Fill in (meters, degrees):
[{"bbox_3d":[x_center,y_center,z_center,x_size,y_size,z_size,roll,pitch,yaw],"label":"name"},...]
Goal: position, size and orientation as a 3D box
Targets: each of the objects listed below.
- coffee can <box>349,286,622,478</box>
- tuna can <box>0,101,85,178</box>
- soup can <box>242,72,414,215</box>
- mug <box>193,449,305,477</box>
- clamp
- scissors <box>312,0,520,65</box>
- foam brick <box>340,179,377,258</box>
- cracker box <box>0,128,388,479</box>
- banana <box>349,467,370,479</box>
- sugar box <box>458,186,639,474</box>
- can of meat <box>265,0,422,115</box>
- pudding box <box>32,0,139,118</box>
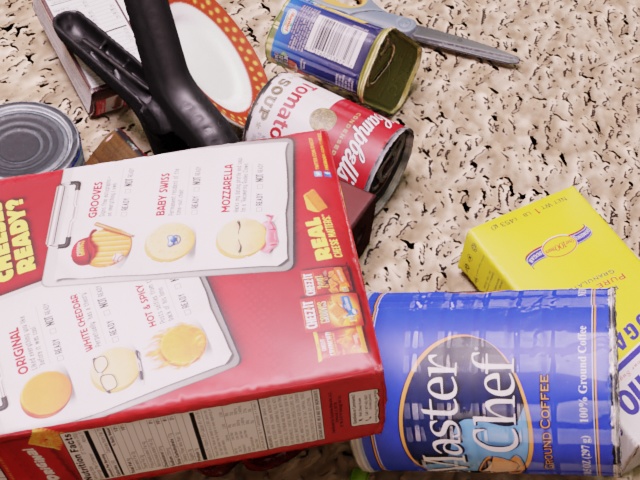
[{"bbox_3d":[0.093,0.078,0.591,0.140,0.103,0.102,-2,50,16],"label":"coffee can"},{"bbox_3d":[-0.207,-0.056,0.741,0.086,0.034,0.086,2,52,-3],"label":"tuna can"},{"bbox_3d":[0.006,-0.068,0.746,0.102,0.068,0.068,28,54,17],"label":"soup can"},{"bbox_3d":[-0.044,0.082,0.619,0.082,0.093,0.117,38,94,29],"label":"mug"},{"bbox_3d":[-0.106,-0.090,0.719,0.036,0.165,0.210,-35,107,-26],"label":"clamp"},{"bbox_3d":[0.051,-0.162,0.858,0.202,0.016,0.096,30,57,18],"label":"scissors"},{"bbox_3d":[-0.005,0.001,0.700,0.051,0.053,0.078,26,55,15],"label":"foam brick"},{"bbox_3d":[-0.085,0.036,0.546,0.213,0.072,0.164,-10,50,-3],"label":"cracker box"},{"bbox_3d":[-0.058,0.174,0.572,0.197,0.037,0.070,-8,32,-13],"label":"banana"},{"bbox_3d":[0.176,0.051,0.679,0.093,0.048,0.176,-23,56,-21],"label":"sugar box"},{"bbox_3d":[0.018,-0.137,0.785,0.084,0.102,0.057,25,99,18],"label":"can of meat"},{"bbox_3d":[-0.156,-0.158,0.810,0.090,0.039,0.113,-23,69,-20],"label":"pudding box"}]
